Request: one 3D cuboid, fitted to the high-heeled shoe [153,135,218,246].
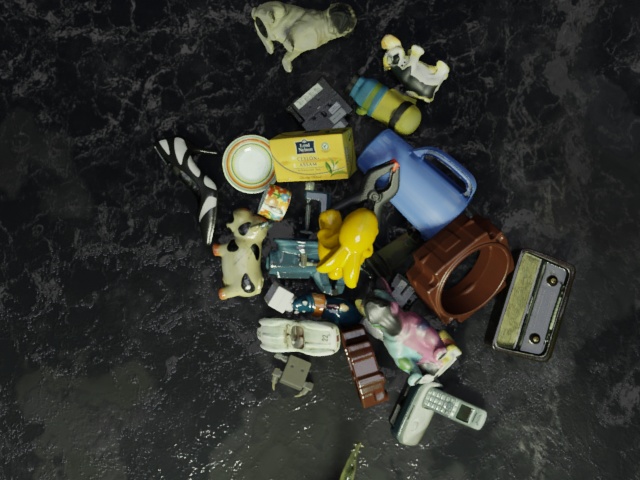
[{"bbox_3d":[-0.295,-0.111,1.169,0.145,0.086,0.248,2,75,-11],"label":"high-heeled shoe"}]

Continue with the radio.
[{"bbox_3d":[0.454,0.142,1.164,0.131,0.073,0.229,18,89,1],"label":"radio"}]

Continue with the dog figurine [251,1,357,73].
[{"bbox_3d":[-0.034,-0.490,1.192,0.190,0.121,0.172,-37,91,-15],"label":"dog figurine"}]

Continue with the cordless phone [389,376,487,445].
[{"bbox_3d":[0.254,0.386,1.154,0.184,0.089,0.146,25,88,-3],"label":"cordless phone"}]

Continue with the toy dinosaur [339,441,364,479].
[{"bbox_3d":[0.011,0.611,1.088,0.105,0.198,0.471,14,90,-2],"label":"toy dinosaur"}]

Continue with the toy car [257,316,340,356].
[{"bbox_3d":[-0.050,0.203,1.144,0.202,0.056,0.073,-1,92,29],"label":"toy car"}]

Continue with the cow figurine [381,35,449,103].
[{"bbox_3d":[0.195,-0.378,1.192,0.167,0.068,0.098,32,94,2],"label":"cow figurine"}]

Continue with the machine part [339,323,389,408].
[{"bbox_3d":[0.088,0.257,1.116,0.056,0.179,0.179,-17,88,-4],"label":"machine part"}]

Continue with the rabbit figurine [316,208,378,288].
[{"bbox_3d":[0.050,0.002,1.016,0.122,0.173,0.162,29,64,-7],"label":"rabbit figurine"}]

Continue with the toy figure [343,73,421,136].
[{"bbox_3d":[0.136,-0.293,1.175,0.180,0.089,0.082,34,127,-3],"label":"toy figure"}]

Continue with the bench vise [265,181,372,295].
[{"bbox_3d":[-0.004,-0.004,1.154,0.224,0.129,0.240,3,92,-2],"label":"bench vise"}]

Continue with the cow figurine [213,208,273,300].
[{"bbox_3d":[-0.162,0.026,1.169,0.127,0.085,0.194,-7,85,6],"label":"cow figurine"}]

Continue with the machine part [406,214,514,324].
[{"bbox_3d":[0.293,0.063,1.106,0.201,0.201,0.087,-39,45,-3],"label":"machine part"}]

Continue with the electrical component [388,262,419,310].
[{"bbox_3d":[0.188,0.104,1.181,0.075,0.048,0.119,41,90,1],"label":"electrical component"}]

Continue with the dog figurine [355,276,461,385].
[{"bbox_3d":[0.173,0.181,1.114,0.108,0.191,0.219,-48,61,15],"label":"dog figurine"}]

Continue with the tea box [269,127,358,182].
[{"bbox_3d":[-0.014,-0.180,1.140,0.170,0.068,0.098,-1,114,26],"label":"tea box"}]

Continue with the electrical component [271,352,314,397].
[{"bbox_3d":[-0.061,0.297,1.179,0.102,0.045,0.078,17,60,-2],"label":"electrical component"}]

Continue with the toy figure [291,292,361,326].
[{"bbox_3d":[0.011,0.147,1.161,0.154,0.058,0.064,19,117,-17],"label":"toy figure"}]

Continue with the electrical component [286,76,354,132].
[{"bbox_3d":[0.007,-0.274,1.192,0.115,0.058,0.134,-39,88,1],"label":"electrical component"}]

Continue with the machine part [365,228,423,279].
[{"bbox_3d":[0.160,0.028,1.169,0.139,0.039,0.084,-36,78,25],"label":"machine part"}]
